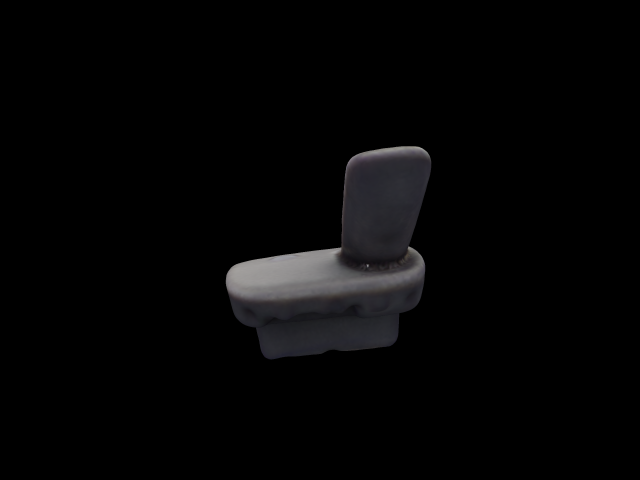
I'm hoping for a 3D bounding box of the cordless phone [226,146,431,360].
[{"bbox_3d":[0.004,0.001,0.400,0.147,0.185,0.094,-9,54,-7],"label":"cordless phone"}]
